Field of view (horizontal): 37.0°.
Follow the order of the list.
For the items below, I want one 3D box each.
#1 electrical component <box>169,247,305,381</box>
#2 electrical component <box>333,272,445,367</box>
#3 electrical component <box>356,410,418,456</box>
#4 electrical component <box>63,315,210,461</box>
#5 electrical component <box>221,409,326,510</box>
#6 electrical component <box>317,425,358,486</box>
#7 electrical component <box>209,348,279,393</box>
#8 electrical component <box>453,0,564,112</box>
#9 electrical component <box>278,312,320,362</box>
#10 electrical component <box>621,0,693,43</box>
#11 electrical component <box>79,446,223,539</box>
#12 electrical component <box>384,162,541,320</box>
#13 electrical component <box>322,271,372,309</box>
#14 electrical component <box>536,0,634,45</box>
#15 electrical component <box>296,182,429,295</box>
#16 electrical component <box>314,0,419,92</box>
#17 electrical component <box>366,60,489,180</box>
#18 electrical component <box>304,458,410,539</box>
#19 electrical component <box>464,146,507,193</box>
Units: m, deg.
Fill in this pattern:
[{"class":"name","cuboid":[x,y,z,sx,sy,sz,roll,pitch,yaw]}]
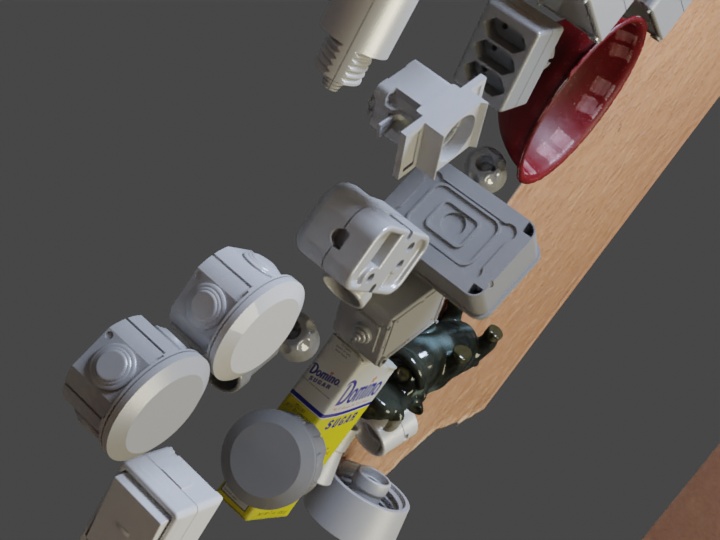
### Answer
[{"class":"electrical component","cuboid":[-0.079,0.027,0.694,0.080,0.051,0.080,-42,157,-22]},{"class":"electrical component","cuboid":[0.020,0.028,0.880,0.096,0.061,0.061,-34,154,-37]},{"class":"electrical component","cuboid":[0.025,0.162,1.124,0.047,0.055,0.055,-33,153,-31]},{"class":"electrical component","cuboid":[-0.135,0.071,0.652,0.080,0.051,0.080,-42,157,-22]},{"class":"electrical component","cuboid":[-0.069,0.154,0.885,0.080,0.080,0.051,-53,165,5]},{"class":"electrical component","cuboid":[-0.031,0.170,1.043,0.065,0.044,0.044,-59,158,7]},{"class":"electrical component","cuboid":[-0.084,0.058,0.751,0.046,0.040,0.040,-37,156,-44]},{"class":"electrical component","cuboid":[0.117,-0.160,0.786,0.077,0.047,0.065,-25,147,-49]},{"class":"electrical component","cuboid":[-0.047,0.055,0.826,0.035,0.035,0.061,-47,161,-10]},{"class":"electrical component","cuboid":[0.238,-0.236,0.884,0.061,0.062,0.096,-54,159,8]},{"class":"electrical component","cuboid":[-0.158,0.187,0.782,0.096,0.062,0.061,-58,158,19]},{"class":"electrical component","cuboid":[0.075,-0.024,0.836,0.078,0.113,0.057,-47,156,-10]},{"class":"electrical component","cuboid":[0.000,0.000,0.827,0.046,0.040,0.040,-51,160,-17]},{"class":"electrical component","cuboid":[0.163,-0.212,0.772,0.061,0.062,0.096,-52,159,4]},{"class":"electrical component","cuboid":[0.000,-0.022,0.759,0.053,0.059,0.095,-55,159,11]},{"class":"electrical component","cuboid":[0.001,-0.136,0.596,0.043,0.043,0.081,-13,138,-58]},{"class":"electrical component","cuboid":[0.043,-0.102,0.709,0.081,0.064,0.042,-38,157,-30]},{"class":"electrical component","cuboid":[0.002,0.243,1.143,0.060,0.108,0.108,-61,158,10]},{"class":"electrical component","cuboid":[0.109,-0.081,0.919,0.035,0.035,0.061,-49,162,-4]}]
